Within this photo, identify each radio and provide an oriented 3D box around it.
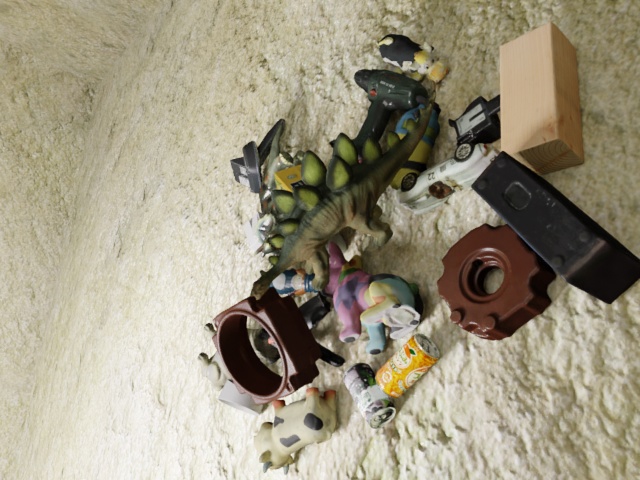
[{"bbox_3d":[0.317,-0.024,0.735,0.073,0.131,0.230,-53,40,20],"label":"radio"}]

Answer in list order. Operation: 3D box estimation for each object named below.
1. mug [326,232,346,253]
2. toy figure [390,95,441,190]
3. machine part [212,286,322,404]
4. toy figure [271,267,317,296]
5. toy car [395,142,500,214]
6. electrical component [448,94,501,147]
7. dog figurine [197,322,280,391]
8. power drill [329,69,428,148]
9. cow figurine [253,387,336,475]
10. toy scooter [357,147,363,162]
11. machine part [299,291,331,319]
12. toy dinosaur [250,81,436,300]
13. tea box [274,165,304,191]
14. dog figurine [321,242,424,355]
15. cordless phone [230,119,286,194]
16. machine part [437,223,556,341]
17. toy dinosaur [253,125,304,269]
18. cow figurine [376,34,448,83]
[{"bbox_3d":[-0.002,-0.003,1.124,0.081,0.107,0.110,-46,41,26],"label":"mug"},{"bbox_3d":[0.178,-0.179,1.022,0.089,0.082,0.180,27,91,54],"label":"toy figure"},{"bbox_3d":[-0.110,0.208,1.047,0.201,0.087,0.201,-31,85,40],"label":"machine part"},{"bbox_3d":[-0.051,0.094,1.178,0.155,0.058,0.064,-5,107,47],"label":"toy figure"},{"bbox_3d":[0.222,-0.105,0.936,0.202,0.073,0.056,-27,49,40],"label":"toy car"},{"bbox_3d":[0.287,-0.209,0.932,0.119,0.047,0.075,-36,47,33],"label":"electrical component"},{"bbox_3d":[-0.166,0.267,1.196,0.191,0.121,0.172,8,102,37],"label":"dog figurine"},{"bbox_3d":[0.109,-0.268,1.145,0.232,0.086,0.207,27,78,48],"label":"power drill"},{"bbox_3d":[-0.051,0.365,1.019,0.195,0.085,0.127,-31,49,32],"label":"cow figurine"},{"bbox_3d":[0.072,-0.100,1.081,0.184,0.075,0.135,-31,76,65],"label":"toy scooter"},{"bbox_3d":[-0.032,0.166,1.113,0.084,0.039,0.139,46,105,15],"label":"machine part"},{"bbox_3d":[0.046,-0.072,0.929,0.471,0.198,0.105,-42,36,-3],"label":"toy dinosaur"},{"bbox_3d":[-0.014,-0.086,1.073,0.170,0.098,0.068,47,150,46],"label":"tea box"},{"bbox_3d":[0.082,0.082,0.985,0.191,0.108,0.219,-43,41,29],"label":"dog figurine"},{"bbox_3d":[-0.148,-0.227,1.422,0.089,0.146,0.184,29,70,11],"label":"cordless phone"},{"bbox_3d":[0.262,0.060,0.821,0.179,0.056,0.179,-26,52,39],"label":"machine part"},{"bbox_3d":[-0.093,-0.097,1.281,0.192,0.131,0.405,-45,36,24],"label":"toy dinosaur"},{"bbox_3d":[0.187,-0.376,1.096,0.068,0.098,0.168,-54,39,5],"label":"cow figurine"}]
